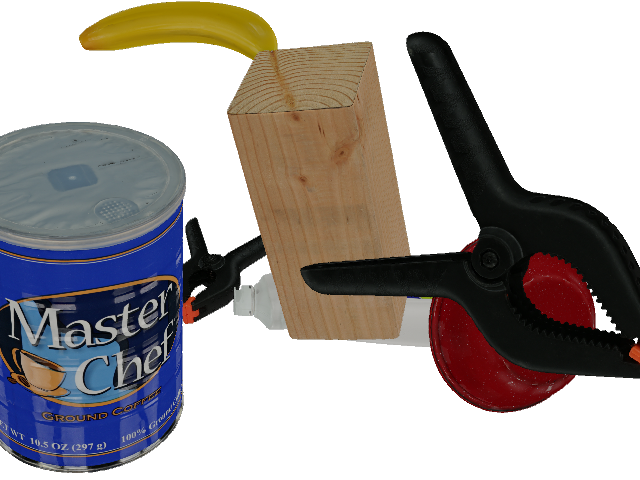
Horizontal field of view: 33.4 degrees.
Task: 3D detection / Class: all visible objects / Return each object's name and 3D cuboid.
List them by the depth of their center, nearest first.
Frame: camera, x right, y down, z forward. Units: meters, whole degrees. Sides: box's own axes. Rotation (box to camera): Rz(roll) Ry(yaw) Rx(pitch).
[{"bbox_3d":[-0.118,0.027,0.522,0.103,0.140,0.103,3,34,-3],"label":"coffee can"},{"bbox_3d":[0.095,-0.004,0.562,0.210,0.165,0.036,29,25,25],"label":"clamp"},{"bbox_3d":[0.006,-0.031,0.794,0.090,0.206,0.090,-2,38,17],"label":"wood block"},{"bbox_3d":[0.175,0.072,0.899,0.161,0.162,0.055,0,5,-21],"label":"bowl"},{"bbox_3d":[-0.118,-0.187,0.958,0.198,0.037,0.069,11,47,17],"label":"banana"},{"bbox_3d":[0.038,0.066,1.078,0.250,0.068,0.102,1,28,-7],"label":"bleach bottle"},{"bbox_3d":[-0.114,0.032,1.242,0.120,0.039,0.171,-2,40,11],"label":"clamp"}]
